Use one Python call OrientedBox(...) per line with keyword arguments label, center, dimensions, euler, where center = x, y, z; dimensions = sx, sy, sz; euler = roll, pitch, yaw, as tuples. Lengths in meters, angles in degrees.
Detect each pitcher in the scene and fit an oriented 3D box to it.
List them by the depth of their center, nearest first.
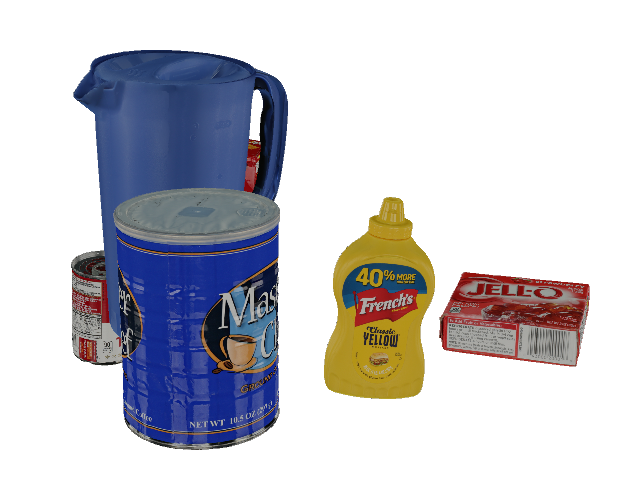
OrientedBox(label="pitcher", center=(-0.116, -0.036, 0.908), dimensions=(0.149, 0.243, 0.145), euler=(7, 22, 9))

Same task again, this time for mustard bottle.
OrientedBox(label="mustard bottle", center=(0.059, 0.053, 1.012), dimensions=(0.096, 0.192, 0.058), euler=(5, 17, -3))

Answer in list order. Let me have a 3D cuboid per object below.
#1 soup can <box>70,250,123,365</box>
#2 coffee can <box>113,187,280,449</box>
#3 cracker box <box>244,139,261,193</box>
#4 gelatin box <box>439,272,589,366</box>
OrientedBox(label="soup can", center=(-0.225, 0.070, 1.110), dimensions=(0.068, 0.102, 0.068), euler=(4, 21, -2))
OrientedBox(label="coffee can", center=(-0.077, 0.047, 0.681), dimensions=(0.103, 0.140, 0.103), euler=(1, 18, 0))
OrientedBox(label="cracker box", center=(-0.164, -0.040, 1.505), dimensions=(0.164, 0.214, 0.072), euler=(9, 23, 10))
OrientedBox(label="gelatin box", center=(0.130, 0.050, 0.708), dimensions=(0.089, 0.030, 0.073), euler=(6, 22, 18))
